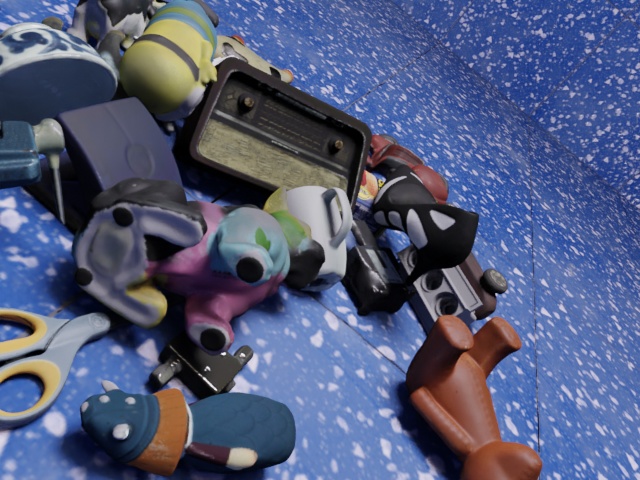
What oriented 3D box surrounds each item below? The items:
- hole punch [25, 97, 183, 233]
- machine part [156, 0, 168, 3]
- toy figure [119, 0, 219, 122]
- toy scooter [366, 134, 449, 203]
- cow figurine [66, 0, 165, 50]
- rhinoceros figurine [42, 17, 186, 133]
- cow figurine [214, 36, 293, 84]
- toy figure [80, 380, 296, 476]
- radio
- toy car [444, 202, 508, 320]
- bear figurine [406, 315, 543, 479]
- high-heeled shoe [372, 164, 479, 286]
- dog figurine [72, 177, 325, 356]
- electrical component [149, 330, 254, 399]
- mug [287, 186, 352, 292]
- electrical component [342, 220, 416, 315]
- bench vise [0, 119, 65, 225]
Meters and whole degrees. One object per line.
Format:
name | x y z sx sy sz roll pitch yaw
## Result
hole punch | -0.191 -0.065 0.503 0.116 0.092 0.142 44 28 -1
machine part | -0.243 -0.349 0.823 0.139 0.084 0.039 19 62 -17
toy figure | -0.161 -0.204 0.586 0.089 0.082 0.180 23 48 -26
toy scooter | 0.132 -0.113 0.916 0.184 0.075 0.135 47 31 17
cow figurine | -0.261 -0.309 0.722 0.068 0.098 0.167 30 33 -5
rhinoceros figurine | -0.232 -0.180 0.613 0.190 0.073 0.112 2 47 -46
cow figurine | -0.145 -0.265 0.805 0.195 0.085 0.127 36 24 -2
toy figure | -0.092 0.136 0.382 0.154 0.064 0.057 13 78 -29
radio | -0.049 -0.120 0.669 0.229 0.131 0.073 20 -5 -31
toy car | 0.202 0.030 0.796 0.053 0.089 0.202 15 38 -33
bear figurine | 0.165 0.187 0.528 0.120 0.132 0.196 9 37 -32
high-heeled shoe | 0.133 -0.054 0.672 0.086 0.145 0.249 14 45 -14
dog figurine | -0.091 0.000 0.497 0.192 0.108 0.219 25 19 0
electrical component | -0.097 0.104 0.450 0.063 0.021 0.094 44 31 4
mug | -0.001 -0.002 0.612 0.080 0.109 0.107 16 51 -45
electrical component | 0.060 0.033 0.679 0.075 0.047 0.119 2 47 -46
bench vise | -0.282 -0.042 0.325 0.240 0.128 0.224 -11 36 -31
